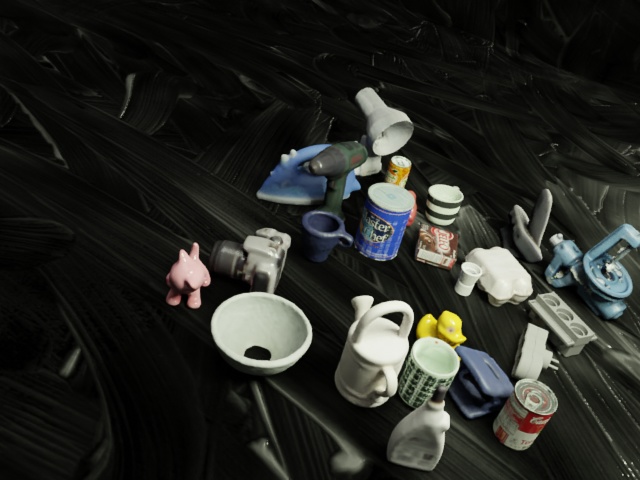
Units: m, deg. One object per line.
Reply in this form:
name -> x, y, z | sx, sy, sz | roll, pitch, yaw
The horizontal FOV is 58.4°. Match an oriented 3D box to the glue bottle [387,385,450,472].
glue bottle -> 0.152, 0.268, 0.827 | 0.078, 0.173, 0.037 | 14, 36, 1

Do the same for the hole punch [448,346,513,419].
hole punch -> 0.277, 0.235, 0.981 | 0.101, 0.091, 0.108 | -5, 40, -24

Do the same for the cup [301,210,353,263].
cup -> 0.011, 0.004, 1.197 | 0.117, 0.095, 0.092 | 26, 38, 16

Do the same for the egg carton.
egg carton -> 0.385, 0.076, 1.245 | 0.107, 0.069, 0.150 | -3, 40, -22

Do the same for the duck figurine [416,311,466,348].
duck figurine -> 0.228, 0.168, 1.058 | 0.078, 0.086, 0.104 | -12, 43, -30

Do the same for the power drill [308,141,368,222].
power drill -> 0.028, -0.122, 1.274 | 0.075, 0.208, 0.230 | 26, 38, 17

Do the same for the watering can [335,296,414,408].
watering can -> 0.087, 0.166, 0.924 | 0.101, 0.194, 0.172 | -17, 46, -35

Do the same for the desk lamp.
desk lamp -> 0.134, -0.276, 1.509 | 0.118, 0.213, 0.202 | -13, 44, -31

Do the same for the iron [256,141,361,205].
iron -> -0.024, -0.170, 1.377 | 0.259, 0.141, 0.118 | -8, 41, -27

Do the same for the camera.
camera -> -0.136, 0.029, 1.112 | 0.137, 0.101, 0.143 | 15, 36, 2

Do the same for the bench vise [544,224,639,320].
bench vise -> 0.590, 0.041, 1.231 | 0.207, 0.220, 0.122 | 31, 40, 22

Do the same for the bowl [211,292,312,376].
bowl -> -0.102, 0.169, 0.959 | 0.167, 0.075, 0.167 | 9, 36, -6

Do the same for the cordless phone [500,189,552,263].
cordless phone -> 0.505, -0.054, 1.359 | 0.094, 0.185, 0.147 | 11, 36, -3

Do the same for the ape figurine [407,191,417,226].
ape figurine -> 0.202, -0.078, 1.371 | 0.076, 0.092, 0.077 | -6, 41, -25

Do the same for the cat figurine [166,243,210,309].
cat figurine -> -0.235, 0.058, 1.025 | 0.067, 0.118, 0.128 | 10, 36, -4
